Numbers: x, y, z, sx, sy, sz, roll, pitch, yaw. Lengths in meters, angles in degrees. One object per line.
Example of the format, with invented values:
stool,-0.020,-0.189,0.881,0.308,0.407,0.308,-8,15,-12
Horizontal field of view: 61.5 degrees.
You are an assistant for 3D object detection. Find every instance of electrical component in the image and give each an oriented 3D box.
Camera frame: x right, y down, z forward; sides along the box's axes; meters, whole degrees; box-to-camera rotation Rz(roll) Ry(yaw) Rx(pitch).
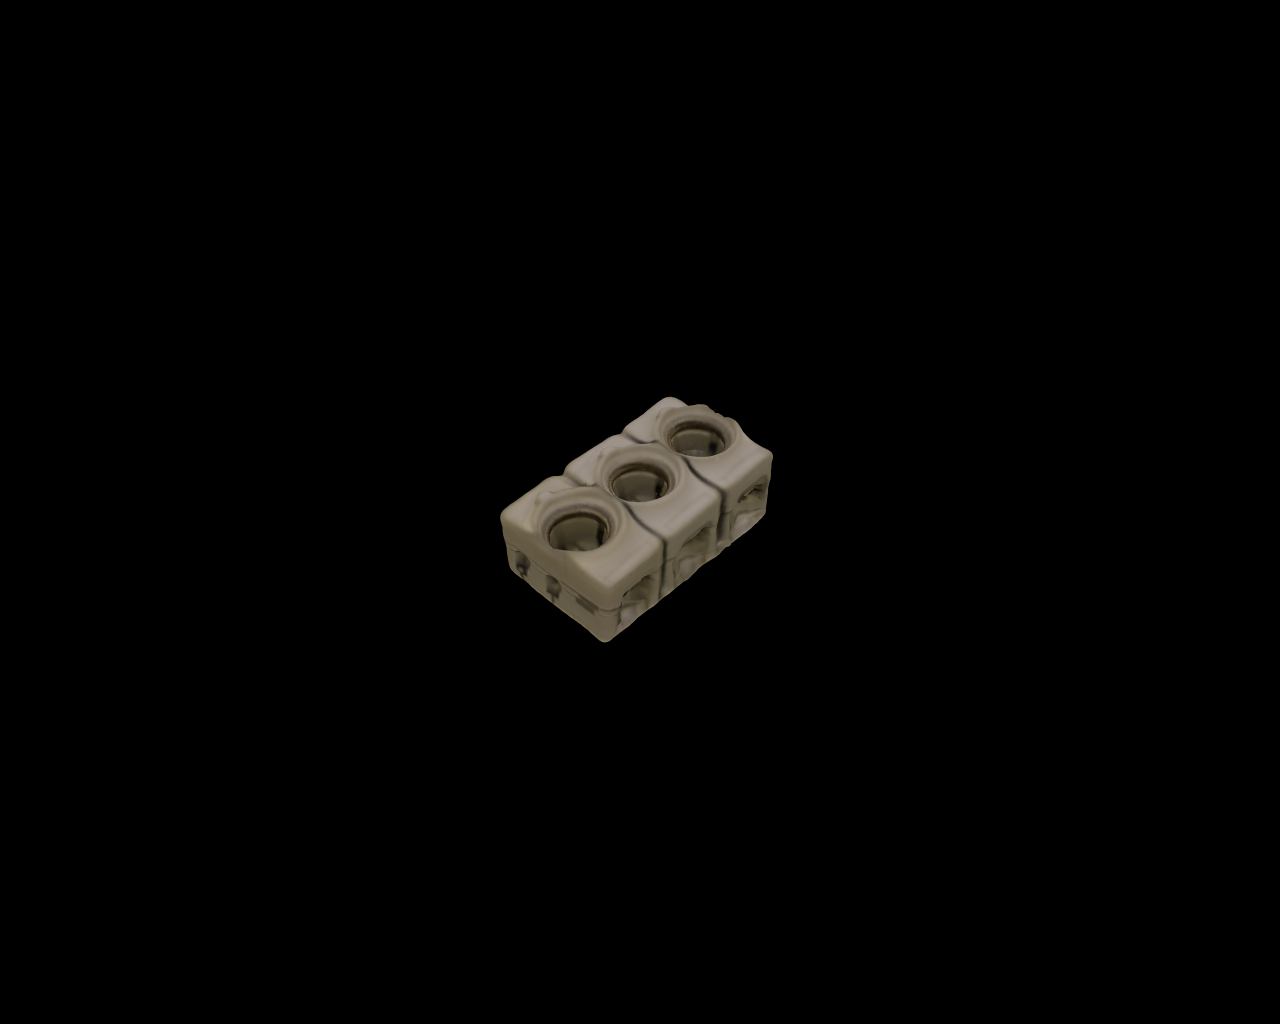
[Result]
electrical component,0.001,-0.003,0.650,0.089,0.061,0.150,33,54,29
